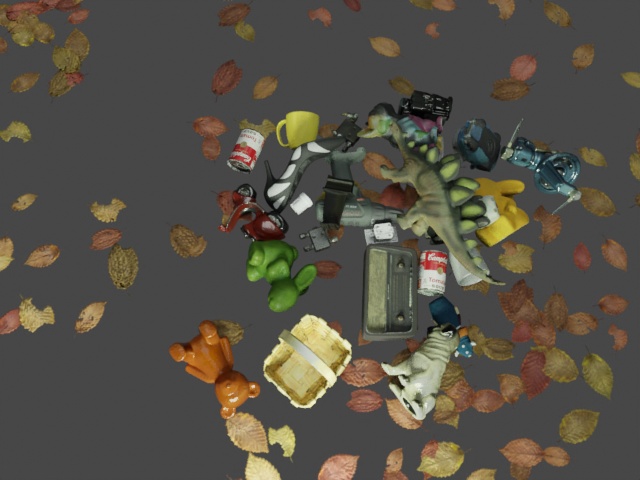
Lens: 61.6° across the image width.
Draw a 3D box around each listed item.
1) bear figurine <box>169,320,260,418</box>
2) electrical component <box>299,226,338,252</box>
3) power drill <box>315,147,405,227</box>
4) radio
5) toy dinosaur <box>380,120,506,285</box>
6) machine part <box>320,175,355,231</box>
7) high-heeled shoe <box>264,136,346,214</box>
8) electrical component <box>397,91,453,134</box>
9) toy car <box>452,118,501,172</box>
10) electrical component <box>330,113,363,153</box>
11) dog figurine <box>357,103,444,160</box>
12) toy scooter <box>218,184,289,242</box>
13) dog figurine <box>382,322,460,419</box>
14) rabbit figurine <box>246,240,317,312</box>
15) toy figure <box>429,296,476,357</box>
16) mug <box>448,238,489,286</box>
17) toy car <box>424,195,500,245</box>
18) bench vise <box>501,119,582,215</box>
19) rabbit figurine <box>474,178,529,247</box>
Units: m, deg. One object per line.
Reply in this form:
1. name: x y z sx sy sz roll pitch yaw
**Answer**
1. bear figurine: -0.234 0.297 1.218 0.120 0.131 0.196 -35 71 -10
2. electrical component: -0.003 -0.004 1.376 0.094 0.021 0.063 -17 73 -7
3. power drill: 0.098 -0.132 1.398 0.232 0.086 0.207 -6 80 -1
4. radio: 0.170 0.130 1.313 0.131 0.073 0.229 4 73 -1
5. toy dinosaur: 0.284 -0.088 1.291 0.199 0.105 0.471 -29 79 32
6. machine part: 0.039 -0.091 1.331 0.084 0.039 0.139 15 76 0
7. high-heeled shoe: -0.034 -0.167 1.374 0.249 0.086 0.145 -19 93 9
8. electrical component: 0.278 -0.344 1.448 0.134 0.115 0.058 10 70 -1
9. toy car: 0.405 -0.250 1.425 0.103 0.161 0.109 7 73 47
10. electrical component: 0.073 -0.297 1.461 0.078 0.045 0.102 41 75 11
11. dog figurine: 0.213 -0.266 1.420 0.219 0.191 0.108 10 41 23
12. toy scooter: -0.177 -0.044 1.357 0.135 0.075 0.184 -44 77 -10
13. dog figurine: 0.262 0.302 1.242 0.190 0.172 0.121 -30 31 -17
14. rabbit figurine: -0.093 0.097 1.294 0.159 0.121 0.170 -1 56 -25
15. toy figure: 0.323 0.210 1.302 0.058 0.064 0.154 -19 76 -49
16. mug: 0.362 0.045 1.336 0.081 0.109 0.107 -19 60 -3
17. toy car: 0.348 -0.048 1.340 0.202 0.056 0.073 -26 65 36
18. bench vise: 0.581 -0.178 1.371 0.223 0.128 0.241 23 30 -22
19. rabbit figurine: 0.452 -0.094 1.372 0.162 0.121 0.173 -34 76 -17
